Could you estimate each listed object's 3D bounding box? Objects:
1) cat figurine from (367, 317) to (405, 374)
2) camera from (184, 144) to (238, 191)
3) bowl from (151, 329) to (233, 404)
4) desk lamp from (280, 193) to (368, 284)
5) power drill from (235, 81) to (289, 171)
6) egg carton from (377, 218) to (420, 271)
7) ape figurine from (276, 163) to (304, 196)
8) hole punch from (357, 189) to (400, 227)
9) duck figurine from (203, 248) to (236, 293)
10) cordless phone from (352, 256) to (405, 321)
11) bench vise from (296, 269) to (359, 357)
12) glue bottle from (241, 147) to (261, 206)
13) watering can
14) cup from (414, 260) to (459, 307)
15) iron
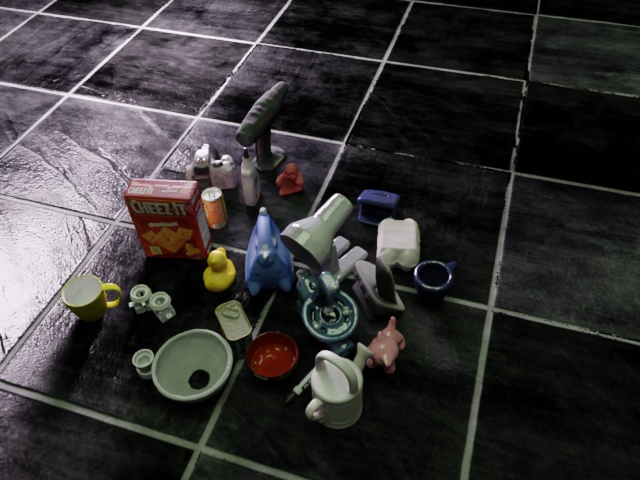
[{"bbox_3d":[0.138,0.220,1.200,0.067,0.118,0.128,15,50,16],"label":"cat figurine"},{"bbox_3d":[-0.310,-0.219,1.633,0.143,0.101,0.136,-5,47,-2],"label":"camera"},{"bbox_3d":[-0.260,0.275,1.194,0.167,0.075,0.167,-1,47,1],"label":"bowl"},{"bbox_3d":[0.012,0.005,1.337,0.117,0.214,0.204,31,56,27],"label":"desk lamp"},{"bbox_3d":[-0.153,-0.314,1.641,0.075,0.209,0.230,21,51,20],"label":"power drill"},{"bbox_3d":[0.195,0.010,1.424,0.107,0.069,0.150,2,47,5],"label":"egg carton"},{"bbox_3d":[-0.080,-0.173,1.588,0.077,0.092,0.076,24,53,23],"label":"ape figurine"},{"bbox_3d":[0.153,-0.098,1.510,0.108,0.091,0.101,11,49,12],"label":"hole punch"},{"bbox_3d":[-0.246,0.067,1.377,0.077,0.086,0.104,5,48,7],"label":"duck figurine"},{"bbox_3d":[0.131,0.080,1.283,0.094,0.185,0.147,-19,49,-15],"label":"cordless phone"},{"bbox_3d":[-0.005,0.129,1.220,0.206,0.220,0.122,34,57,29],"label":"bench vise"},{"bbox_3d":[-0.190,-0.177,1.540,0.037,0.173,0.078,2,47,4],"label":"glue bottle"},{"bbox_3d":[0.036,0.271,1.105,0.100,0.194,0.173,14,49,15],"label":"watering can"},{"bbox_3d":[0.268,0.102,1.319,0.118,0.095,0.091,-28,52,-22],"label":"cup"},{"bbox_3d":[-0.132,0.005,1.392,0.118,0.141,0.258,-7,47,-4],"label":"iron"}]
